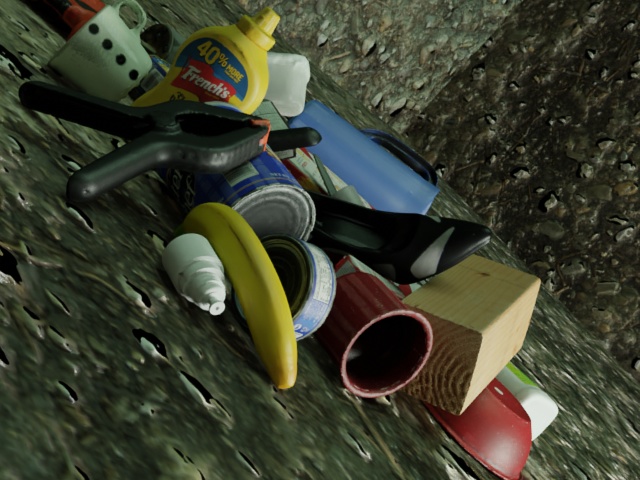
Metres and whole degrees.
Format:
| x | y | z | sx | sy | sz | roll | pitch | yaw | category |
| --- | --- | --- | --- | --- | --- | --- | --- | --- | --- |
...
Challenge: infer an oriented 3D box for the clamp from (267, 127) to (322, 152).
| x | y | z | sx | sy | sz | roll | pitch | yaw | category |
| --- | --- | --- | --- | --- | --- | --- | --- | --- | --- |
| -0.091 | -0.080 | 1.131 | 0.171 | 0.120 | 0.039 | 14 | 25 | 3 | clamp |

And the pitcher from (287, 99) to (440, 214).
| x | y | z | sx | sy | sz | roll | pitch | yaw | category |
| --- | --- | --- | --- | --- | --- | --- | --- | --- | --- |
| 0.054 | -0.102 | 1.594 | 0.243 | 0.145 | 0.149 | 40 | 13 | 3 | pitcher |

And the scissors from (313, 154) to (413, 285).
| x | y | z | sx | sy | sz | roll | pitch | yaw | category |
| --- | --- | --- | --- | --- | --- | --- | --- | --- | --- |
| 0.053 | -0.009 | 1.252 | 0.096 | 0.016 | 0.202 | -3 | 72 | -35 | scissors |

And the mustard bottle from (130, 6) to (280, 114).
| x | y | z | sx | sy | sz | roll | pitch | yaw | category |
| --- | --- | --- | --- | --- | --- | --- | --- | --- | --- |
| -0.108 | -0.153 | 1.060 | 0.096 | 0.192 | 0.058 | 44 | 11 | 8 | mustard bottle |

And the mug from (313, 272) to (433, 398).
| x | y | z | sx | sy | sz | roll | pitch | yaw | category |
| --- | --- | --- | --- | --- | --- | --- | --- | --- | --- |
| 0.048 | 0.089 | 0.972 | 0.117 | 0.093 | 0.082 | 52 | -2 | -40 | mug |

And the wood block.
| x | y | z | sx | sy | sz | roll | pitch | yaw | category |
| --- | --- | --- | --- | --- | --- | --- | --- | --- | --- |
| 0.147 | 0.089 | 1.092 | 0.091 | 0.090 | 0.205 | 21 | 21 | 21 | wood block |

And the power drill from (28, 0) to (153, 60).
| x | y | z | sx | sy | sz | roll | pitch | yaw | category |
| --- | --- | --- | --- | --- | --- | --- | --- | --- | --- |
| -0.282 | -0.256 | 1.201 | 0.184 | 0.057 | 0.188 | 28 | 18 | -52 | power drill |

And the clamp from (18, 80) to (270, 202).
| x | y | z | sx | sy | sz | roll | pitch | yaw | category |
| --- | --- | --- | --- | --- | --- | --- | --- | --- | --- |
| -0.136 | -0.081 | 0.890 | 0.209 | 0.036 | 0.165 | 1 | 36 | -24 | clamp |

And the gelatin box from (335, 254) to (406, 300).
| x | y | z | sx | sy | sz | roll | pitch | yaw | category |
| --- | --- | --- | --- | --- | --- | --- | --- | --- | --- |
| 0.035 | 0.064 | 1.044 | 0.089 | 0.073 | 0.030 | 34 | 15 | -42 | gelatin box |

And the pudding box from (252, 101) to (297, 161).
| x | y | z | sx | sy | sz | roll | pitch | yaw | category |
| --- | --- | --- | --- | --- | --- | --- | --- | --- | --- |
| -0.093 | -0.114 | 1.202 | 0.090 | 0.113 | 0.039 | -121 | -162 | -55 | pudding box |

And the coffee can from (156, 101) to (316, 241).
| x | y | z | sx | sy | sz | roll | pitch | yaw | category |
| --- | --- | --- | --- | --- | --- | --- | --- | --- | --- |
| -0.081 | -0.049 | 0.992 | 0.102 | 0.103 | 0.140 | 30 | 17 | -48 | coffee can |

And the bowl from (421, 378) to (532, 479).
| x | y | z | sx | sy | sz | roll | pitch | yaw | category |
| --- | --- | --- | --- | --- | --- | --- | --- | --- | --- |
| 0.173 | 0.180 | 1.134 | 0.162 | 0.055 | 0.162 | 41 | 10 | -10 | bowl |

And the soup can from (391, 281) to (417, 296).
| x | y | z | sx | sy | sz | roll | pitch | yaw | category |
| --- | --- | --- | --- | --- | --- | --- | --- | --- | --- |
| 0.074 | 0.071 | 1.169 | 0.102 | 0.068 | 0.068 | 34 | 14 | -40 | soup can |

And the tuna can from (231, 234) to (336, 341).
| x | y | z | sx | sy | sz | roll | pitch | yaw | category |
| --- | --- | --- | --- | --- | --- | --- | --- | --- | --- |
| -0.031 | 0.039 | 0.873 | 0.033 | 0.086 | 0.086 | 25 | 21 | -51 | tuna can |

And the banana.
| x | y | z | sx | sy | sz | roll | pitch | yaw | category |
| --- | --- | --- | --- | --- | --- | --- | --- | --- | --- |
| -0.062 | 0.028 | 0.851 | 0.037 | 0.070 | 0.198 | -14 | 46 | -26 | banana |

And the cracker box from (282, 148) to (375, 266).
| x | y | z | sx | sy | sz | roll | pitch | yaw | category |
| --- | --- | --- | --- | --- | --- | --- | --- | --- | --- |
| -0.008 | -0.048 | 1.336 | 0.213 | 0.072 | 0.164 | 41 | 12 | -13 | cracker box |

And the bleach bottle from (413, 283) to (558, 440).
| x | y | z | sx | sy | sz | roll | pitch | yaw | category |
| --- | --- | --- | --- | --- | --- | --- | --- | --- | --- |
| 0.177 | 0.136 | 1.306 | 0.251 | 0.068 | 0.102 | 48 | 11 | 37 | bleach bottle |

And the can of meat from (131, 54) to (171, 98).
| x | y | z | sx | sy | sz | roll | pitch | yaw | category |
| --- | --- | --- | --- | --- | --- | --- | --- | --- | --- |
| -0.169 | -0.165 | 1.252 | 0.084 | 0.057 | 0.102 | 48 | 12 | 35 | can of meat |

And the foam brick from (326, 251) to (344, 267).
| x | y | z | sx | sy | sz | roll | pitch | yaw | category |
| --- | --- | --- | --- | --- | --- | --- | --- | --- | --- |
| -0.008 | 0.001 | 1.191 | 0.051 | 0.053 | 0.078 | 47 | 11 | 22 | foam brick |
